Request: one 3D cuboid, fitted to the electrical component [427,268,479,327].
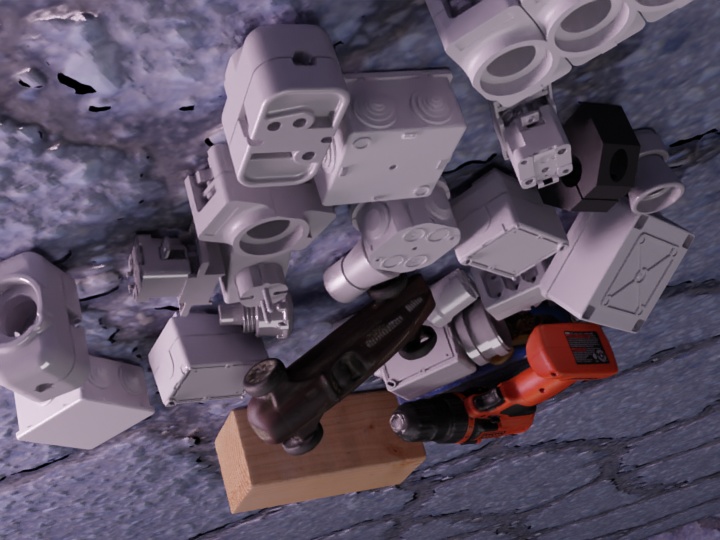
[{"bbox_3d":[0.082,0.025,0.997,0.046,0.040,0.040,-36,149,22],"label":"electrical component"}]

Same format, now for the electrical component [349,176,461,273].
[{"bbox_3d":[0.036,-0.037,0.835,0.080,0.051,0.080,-14,154,-7],"label":"electrical component"}]

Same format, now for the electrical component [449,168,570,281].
[{"bbox_3d":[0.121,-0.037,0.877,0.062,0.061,0.096,-34,149,31],"label":"electrical component"}]

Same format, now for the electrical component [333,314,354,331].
[{"bbox_3d":[0.020,0.053,1.008,0.081,0.043,0.043,-24,153,12],"label":"electrical component"}]

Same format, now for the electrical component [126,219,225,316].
[{"bbox_3d":[-0.140,-0.002,0.808,0.064,0.042,0.081,-1,149,-23],"label":"electrical component"}]

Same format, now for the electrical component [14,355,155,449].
[{"bbox_3d":[-0.248,0.117,0.962,0.100,0.048,0.100,-30,151,24],"label":"electrical component"}]

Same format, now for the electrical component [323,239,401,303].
[{"bbox_3d":[0.000,0.000,0.898,0.044,0.044,0.065,7,149,-40],"label":"electrical component"}]

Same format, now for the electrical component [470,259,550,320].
[{"bbox_3d":[0.151,0.015,1.010,0.066,0.047,0.077,-26,152,16],"label":"electrical component"}]

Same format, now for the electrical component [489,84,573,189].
[{"bbox_3d":[0.122,-0.096,0.761,0.042,0.063,0.081,-21,153,5],"label":"electrical component"}]

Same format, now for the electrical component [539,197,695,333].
[{"bbox_3d":[0.229,-0.007,0.956,0.109,0.056,0.108,14,108,-47],"label":"electrical component"}]

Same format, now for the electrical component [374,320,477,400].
[{"bbox_3d":[0.060,0.088,1.079,0.096,0.061,0.061,-26,152,17],"label":"electrical component"}]

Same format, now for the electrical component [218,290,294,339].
[{"bbox_3d":[-0.088,0.036,0.911,0.062,0.048,0.048,-4,151,-11],"label":"electrical component"}]

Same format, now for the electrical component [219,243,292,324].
[{"bbox_3d":[-0.077,0.004,0.817,0.047,0.075,0.083,-9,152,-16],"label":"electrical component"}]

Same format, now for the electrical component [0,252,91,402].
[{"bbox_3d":[-0.235,0.039,0.767,0.054,0.095,0.059,-21,153,7],"label":"electrical component"}]

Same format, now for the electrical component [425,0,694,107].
[{"bbox_3d":[0.125,-0.166,0.630,0.150,0.061,0.089,-29,151,22],"label":"electrical component"}]

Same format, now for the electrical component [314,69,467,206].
[{"bbox_3d":[0.016,-0.088,0.729,0.100,0.048,0.099,-7,152,-21],"label":"electrical component"}]

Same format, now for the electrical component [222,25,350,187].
[{"bbox_3d":[-0.048,-0.102,0.652,0.054,0.059,0.095,-5,151,-23],"label":"electrical component"}]

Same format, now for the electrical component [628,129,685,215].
[{"bbox_3d":[0.230,-0.079,0.868,0.045,0.055,0.045,-14,154,-7],"label":"electrical component"}]

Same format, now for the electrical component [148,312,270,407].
[{"bbox_3d":[-0.127,0.074,0.937,0.096,0.061,0.061,-1,143,-37],"label":"electrical component"}]

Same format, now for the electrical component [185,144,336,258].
[{"bbox_3d":[-0.068,-0.046,0.751,0.089,0.055,0.050,5,146,-38],"label":"electrical component"}]
